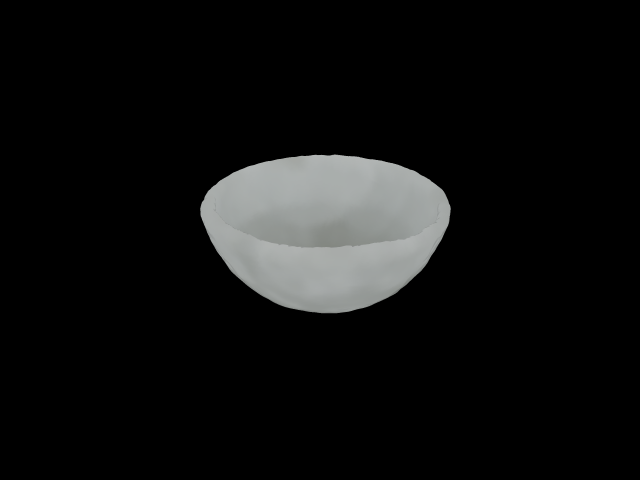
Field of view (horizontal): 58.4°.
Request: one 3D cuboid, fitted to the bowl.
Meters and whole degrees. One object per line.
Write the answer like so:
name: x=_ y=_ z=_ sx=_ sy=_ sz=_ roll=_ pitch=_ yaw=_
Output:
bowl: x=0.004 y=0.001 z=0.400 sx=0.167 sy=0.075 sz=0.167 roll=0 pitch=28 yaw=0
